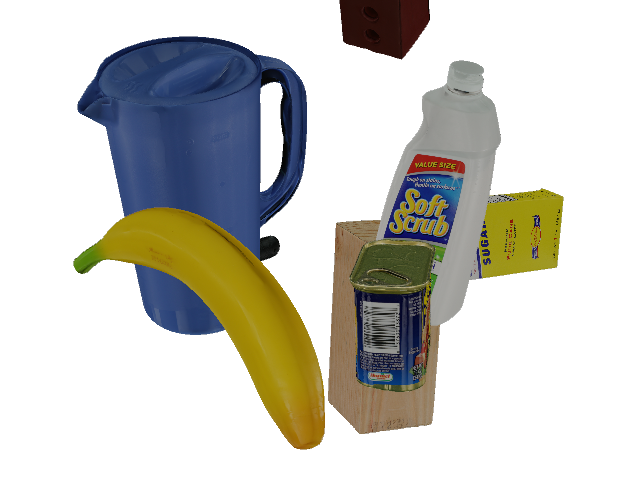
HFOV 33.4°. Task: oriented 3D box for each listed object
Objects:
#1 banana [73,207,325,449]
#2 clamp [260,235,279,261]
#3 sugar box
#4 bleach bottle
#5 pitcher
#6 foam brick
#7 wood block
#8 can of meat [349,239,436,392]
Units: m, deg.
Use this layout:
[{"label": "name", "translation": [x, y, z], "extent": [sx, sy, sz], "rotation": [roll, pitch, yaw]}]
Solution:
[{"label": "banana", "translation": [-0.057, 0.032, 0.581], "extent": [0.198, 0.070, 0.037], "rotation": [34, 18, 34]}, {"label": "clamp", "translation": [-0.128, 0.029, 1.213], "extent": [0.120, 0.039, 0.171], "rotation": [1, 30, 31]}, {"label": "sugar box", "translation": [0.201, -0.005, 1.256], "extent": [0.175, 0.093, 0.048], "rotation": [-8, 18, -28]}, {"label": "bleach bottle", "translation": [0.104, -0.047, 0.978], "extent": [0.103, 0.251, 0.067], "rotation": [27, 39, 27]}, {"label": "pitcher", "translation": [-0.101, -0.045, 0.918], "extent": [0.149, 0.243, 0.144], "rotation": [12, 36, 19]}, {"label": "foam brick", "translation": [0.048, -0.184, 0.793], "extent": [0.053, 0.051, 0.078], "rotation": [20, -32, 21]}, {"label": "wood block", "translation": [0.069, 0.088, 1.133], "extent": [0.090, 0.206, 0.091], "rotation": [-4, 17, -21]}, {"label": "can of meat", "translation": [0.056, 0.055, 0.802], "extent": [0.057, 0.084, 0.102], "rotation": [2, 19, 10]}]
